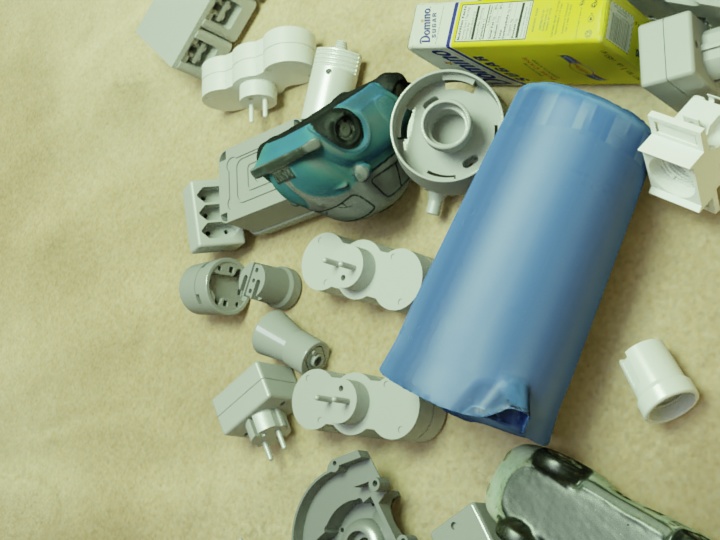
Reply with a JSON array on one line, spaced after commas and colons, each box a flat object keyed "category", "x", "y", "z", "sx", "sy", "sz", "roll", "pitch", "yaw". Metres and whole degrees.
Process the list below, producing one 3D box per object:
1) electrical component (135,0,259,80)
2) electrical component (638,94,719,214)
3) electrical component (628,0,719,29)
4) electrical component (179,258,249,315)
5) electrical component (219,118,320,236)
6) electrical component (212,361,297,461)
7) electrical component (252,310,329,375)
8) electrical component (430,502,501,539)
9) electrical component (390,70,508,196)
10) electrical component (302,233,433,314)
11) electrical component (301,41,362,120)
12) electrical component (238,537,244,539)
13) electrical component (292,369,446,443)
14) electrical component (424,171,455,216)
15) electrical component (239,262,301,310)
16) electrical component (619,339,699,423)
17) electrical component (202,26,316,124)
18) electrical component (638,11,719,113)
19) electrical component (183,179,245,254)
[{"category": "electrical component", "x": -0.157, "y": -0.284, "z": 1.128, "sx": 0.089, "sy": 0.062, "sz": 0.150, "roll": 45, "pitch": 108, "yaw": 39}, {"category": "electrical component", "x": 0.229, "y": -0.082, "z": 0.735, "sx": 0.042, "sy": 0.081, "sz": 0.063, "roll": 29, "pitch": 69, "yaw": 40}, {"category": "electrical component", "x": 0.242, "y": -0.235, "z": 0.773, "sx": 0.186, "sy": 0.060, "sz": 0.105, "roll": 24, "pitch": 95, "yaw": 42}, {"category": "electrical component", "x": -0.142, "y": 0.017, "z": 1.041, "sx": 0.047, "sy": 0.055, "sz": 0.055, "roll": -6, "pitch": 75, "yaw": 44}, {"category": "electrical component", "x": -0.073, "y": -0.085, "z": 1.006, "sx": 0.113, "sy": 0.057, "sz": 0.078, "roll": -18, "pitch": 67, "yaw": 36}, {"category": "electrical component", "x": -0.086, "y": 0.133, "z": 0.966, "sx": 0.066, "sy": 0.047, "sz": 0.076, "roll": -42, "pitch": 55, "yaw": 25}, {"category": "electrical component", "x": -0.060, "y": 0.069, "z": 0.967, "sx": 0.065, "sy": 0.044, "sz": 0.044, "roll": 27, "pitch": 97, "yaw": 37}, {"category": "electrical component", "x": 0.083, "y": 0.216, "z": 0.780, "sx": 0.047, "sy": 0.076, "sz": 0.083, "roll": -43, "pitch": 55, "yaw": 25}, {"category": "electrical component", "x": 0.074, "y": -0.110, "z": 0.859, "sx": 0.099, "sy": 0.064, "sz": 0.099, "roll": -1, "pitch": 84, "yaw": 13}, {"category": "electrical component", "x": 0.000, "y": 0.000, "z": 0.910, "sx": 0.138, "sy": 0.074, "sz": 0.052, "roll": 14, "pitch": 88, "yaw": 42}, {"category": "electrical component", "x": -0.025, "y": -0.173, "z": 0.998, "sx": 0.043, "sy": 0.043, "sz": 0.081, "roll": 8, "pitch": 84, "yaw": 42}, {"category": "electrical component", "x": -0.098, "y": 0.268, "z": 0.930, "sx": 0.058, "sy": 0.057, "sz": 0.078, "roll": -48, "pitch": 52, "yaw": 10}, {"category": "electrical component", "x": -0.005, "y": 0.110, "z": 0.885, "sx": 0.138, "sy": 0.074, "sz": 0.052, "roll": -1, "pitch": 78, "yaw": 41}, {"category": "electrical component", "x": 0.068, "y": -0.076, "z": 0.898, "sx": 0.035, "sy": 0.035, "sz": 0.061, "roll": 15, "pitch": 91, "yaw": 42}, {"category": "electrical component", "x": -0.084, "y": 0.014, "z": 0.997, "sx": 0.040, "sy": 0.046, "sz": 0.040, "roll": -12, "pitch": 71, "yaw": 38}, {"category": "electrical component", "x": 0.204, "y": 0.076, "z": 0.738, "sx": 0.040, "sy": 0.040, "sz": 0.046, "roll": -42, "pitch": 49, "yaw": 25}, {"category": "electrical component", "x": -0.100, "y": -0.181, "z": 1.058, "sx": 0.138, "sy": 0.052, "sz": 0.073, "roll": -15, "pitch": 70, "yaw": 37}, {"category": "electrical component", "x": 0.243, "y": -0.147, "z": 0.745, "sx": 0.077, "sy": 0.066, "sz": 0.047, "roll": -11, "pitch": 72, "yaw": 39}, {"category": "electrical component", "x": -0.150, "y": -0.049, "z": 1.067, "sx": 0.077, "sy": 0.047, "sz": 0.065, "roll": 155, "pitch": 108, "yaw": -67}]
